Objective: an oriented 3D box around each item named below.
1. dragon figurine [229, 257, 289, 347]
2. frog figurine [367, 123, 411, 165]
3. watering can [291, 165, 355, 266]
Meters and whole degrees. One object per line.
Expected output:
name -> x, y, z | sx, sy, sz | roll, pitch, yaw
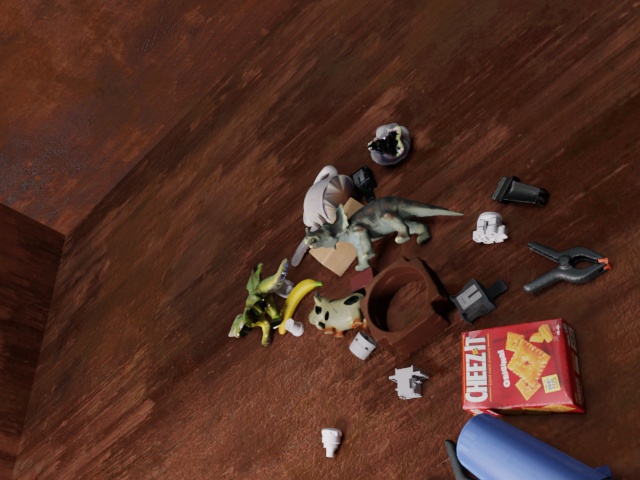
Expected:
dragon figurine -> -0.191, 0.163, 1.584 | 0.404, 0.122, 0.248 | -63, 30, 22
frog figurine -> 0.221, -0.303, 1.623 | 0.136, 0.123, 0.161 | -51, 1, 16
watering can -> 0.005, -0.082, 1.638 | 0.223, 0.103, 0.352 | -11, 61, 61
